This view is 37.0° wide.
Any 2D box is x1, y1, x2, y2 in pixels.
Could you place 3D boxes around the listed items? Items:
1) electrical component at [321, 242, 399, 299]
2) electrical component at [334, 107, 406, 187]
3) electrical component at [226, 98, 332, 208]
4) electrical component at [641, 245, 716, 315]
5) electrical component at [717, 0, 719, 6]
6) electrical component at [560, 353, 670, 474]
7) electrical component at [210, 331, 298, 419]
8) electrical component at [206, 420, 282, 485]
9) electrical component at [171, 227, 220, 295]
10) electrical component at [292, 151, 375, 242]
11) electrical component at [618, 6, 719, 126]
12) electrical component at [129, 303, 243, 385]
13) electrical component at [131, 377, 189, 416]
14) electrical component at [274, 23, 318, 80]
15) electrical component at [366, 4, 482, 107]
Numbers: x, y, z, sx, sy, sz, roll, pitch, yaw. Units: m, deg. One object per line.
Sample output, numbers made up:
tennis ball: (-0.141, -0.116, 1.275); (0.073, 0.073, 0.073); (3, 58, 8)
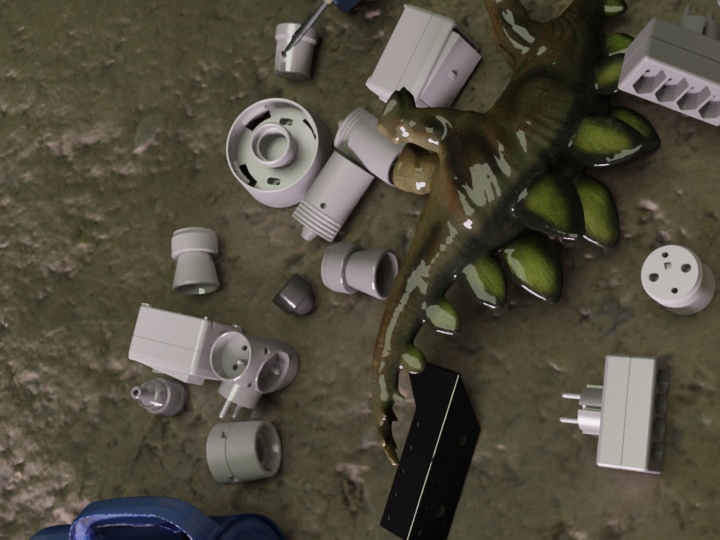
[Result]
electrical component: (0.000, 0.000, 0.939); (0.055, 0.045, 0.045); (9, 83, 30)
electrical component: (0.011, -0.113, 0.960); (0.081, 0.043, 0.043); (38, 98, 30)
electrical component: (-0.076, -0.111, 1.009); (0.099, 0.064, 0.099); (-3, 80, 15)
electrical component: (0.237, 0.007, 0.801); (0.045, 0.055, 0.045); (-7, 75, 27)
electrical component: (0.294, -0.207, 0.781); (0.063, 0.121, 0.078); (-23, 68, 25)
electrical component: (0.188, 0.106, 0.810); (0.076, 0.047, 0.083); (2, 80, 29)
electrical component: (-0.100, 0.097, 0.953); (0.044, 0.077, 0.079); (28, 93, 31)
electrical component: (-0.102, 0.160, 0.953); (0.047, 0.055, 0.055); (-11, 73, 23)
electrical component: (-0.158, -0.008, 1.027); (0.045, 0.045, 0.055); (-12, 72, 26)
electrical component: (-0.027, -0.062, 0.969); (0.043, 0.043, 0.081); (38, 98, 30)
electrical component: (0.243, -0.160, 0.788); (0.083, 0.047, 0.075); (19, 68, -5)
electrical component: (-0.169, 0.070, 1.006); (0.096, 0.062, 0.061); (10, 84, 30)
electrical component: (-0.190, 0.117, 1.006); (0.035, 0.061, 0.035); (-7, 76, 27)
electrical component: (-0.062, -0.208, 1.025); (0.040, 0.040, 0.046); (5, 86, 30)
electrical component: (0.056, -0.171, 0.938); (0.061, 0.062, 0.096); (28, 92, 31)
